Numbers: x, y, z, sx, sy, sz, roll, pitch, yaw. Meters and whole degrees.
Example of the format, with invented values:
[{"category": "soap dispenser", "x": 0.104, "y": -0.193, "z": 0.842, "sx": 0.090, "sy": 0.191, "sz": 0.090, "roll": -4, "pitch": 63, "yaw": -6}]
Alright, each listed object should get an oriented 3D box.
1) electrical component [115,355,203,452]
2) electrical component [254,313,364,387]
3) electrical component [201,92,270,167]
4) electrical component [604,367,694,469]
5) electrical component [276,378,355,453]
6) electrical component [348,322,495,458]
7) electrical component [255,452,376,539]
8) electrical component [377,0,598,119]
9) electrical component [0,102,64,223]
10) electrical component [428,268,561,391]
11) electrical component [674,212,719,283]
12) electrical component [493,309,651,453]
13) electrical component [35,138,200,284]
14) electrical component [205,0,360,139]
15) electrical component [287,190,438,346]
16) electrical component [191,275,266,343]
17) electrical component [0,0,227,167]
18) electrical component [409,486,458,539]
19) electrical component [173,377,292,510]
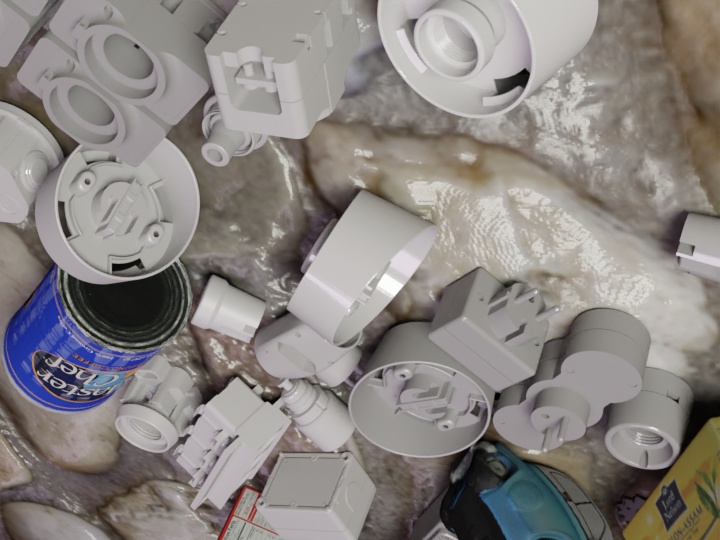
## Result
[{"category": "electrical component", "x": -0.177, "y": 0.121, "z": 0.934, "sx": 0.058, "sy": 0.057, "sz": 0.078, "roll": 0, "pitch": 135, "yaw": 27}, {"category": "electrical component", "x": -0.026, "y": 0.060, "z": 0.798, "sx": 0.079, "sy": 0.043, "sz": 0.077, "roll": 42, "pitch": 138, "yaw": -20}, {"category": "electrical component", "x": -0.074, "y": -0.088, "z": 0.641, "sx": 0.048, "sy": 0.062, "sz": 0.048, "roll": 15, "pitch": 140, "yaw": 13}, {"category": "electrical component", "x": 0.194, "y": 0.101, "z": 0.727, "sx": 0.055, "sy": 0.047, "sz": 0.055, "roll": 15, "pitch": 140, "yaw": 13}, {"category": "electrical component", "x": -0.037, "y": 0.112, "z": 0.866, "sx": 0.040, "sy": 0.040, "sz": 0.078, "roll": -21, "pitch": 123, "yaw": 42}, {"category": "electrical component", "x": 0.048, "y": 0.086, "z": 0.773, "sx": 0.099, "sy": 0.064, "sz": 0.099, "roll": 15, "pitch": 140, "yaw": 13}, {"category": "electrical component", "x": -0.042, "y": 0.203, "z": 0.954, "sx": 0.096, "sy": 0.061, "sz": 0.061, "roll": -6, "pitch": 132, "yaw": 32}, {"category": "electrical component", "x": 0.061, "y": -0.128, "z": 0.544, "sx": 0.099, "sy": 0.064, "sz": 0.099, "roll": 26, "pitch": 143, "yaw": 22}, {"category": "electrical component", "x": -0.254, "y": -0.075, "z": 0.759, "sx": 0.080, "sy": 0.051, "sz": 0.080, "roll": 15, "pitch": 140, "yaw": 13}, {"category": "electrical component", "x": 0.097, "y": 0.033, "z": 0.700, "sx": 0.066, "sy": 0.047, "sz": 0.077, "roll": 38, "pitch": 139, "yaw": -16}, {"category": "electrical component", "x": 0.204, "y": -0.011, "z": 0.603, "sx": 0.046, "sy": 0.040, "sz": 0.040, "roll": 16, "pitch": 141, "yaw": 20}, {"category": "electrical component", "x": 0.137, "y": 0.089, "z": 0.722, "sx": 0.052, "sy": 0.073, "sz": 0.138, "roll": 31, "pitch": 141, "yaw": -8}, {"category": "electrical component", "x": -0.163, "y": -0.040, "z": 0.718, "sx": 0.064, "sy": 0.099, "sz": 0.099, "roll": -16, "pitch": 126, "yaw": 47}, {"category": "electrical component", "x": -0.038, "y": -0.115, "z": 0.570, "sx": 0.050, "sy": 0.089, "sz": 0.055, "roll": 10, "pitch": 139, "yaw": 17}, {"category": "electrical component", "x": 0.000, "y": 0.000, "z": 0.678, "sx": 0.064, "sy": 0.099, "sz": 0.099, "roll": 33, "pitch": 141, "yaw": 0}, {"category": "electrical component", "x": -0.098, "y": 0.031, "z": 0.807, "sx": 0.046, "sy": 0.040, "sz": 0.040, "roll": 24, "pitch": 142, "yaw": -9}, {"category": "electrical component", "x": -0.175, "y": -0.152, "z": 0.623, "sx": 0.186, "sy": 0.060, "sz": 0.105, "roll": 38, "pitch": 139, "yaw": -16}, {"category": "electrical component", "x": 0.104, "y": 0.242, "z": 0.926, "sx": 0.109, "sy": 0.056, "sz": 0.108, "roll": 26, "pitch": 141, "yaw": -2}, {"category": "electrical component", "x": -0.112, "y": 0.147, "z": 0.920, "sx": 0.063, "sy": 0.079, "sz": 0.121, "roll": 42, "pitch": 141, "yaw": 8}]
